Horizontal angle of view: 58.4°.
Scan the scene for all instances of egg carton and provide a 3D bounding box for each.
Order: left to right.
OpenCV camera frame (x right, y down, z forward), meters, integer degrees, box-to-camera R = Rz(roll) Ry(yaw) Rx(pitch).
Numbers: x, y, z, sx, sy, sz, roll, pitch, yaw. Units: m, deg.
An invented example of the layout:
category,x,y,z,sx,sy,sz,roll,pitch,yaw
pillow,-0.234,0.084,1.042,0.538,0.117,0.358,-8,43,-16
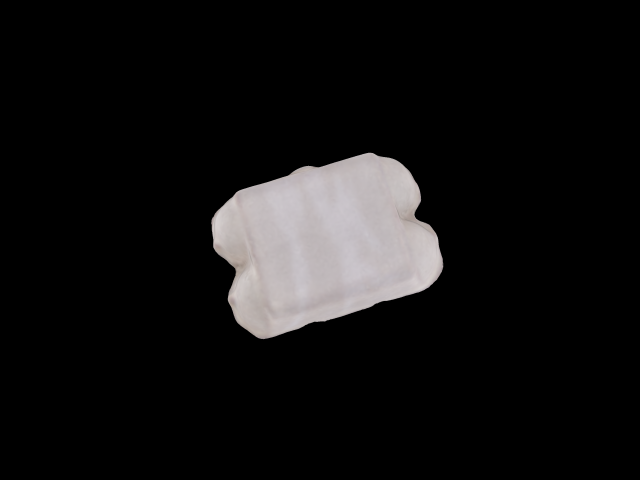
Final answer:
category,x,y,z,sx,sy,sz,roll,pitch,yaw
egg carton,0.004,0.001,0.400,0.150,0.069,0.107,-18,79,-4
